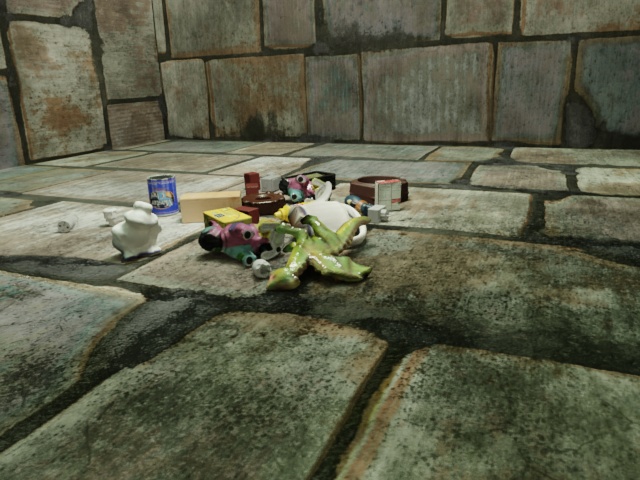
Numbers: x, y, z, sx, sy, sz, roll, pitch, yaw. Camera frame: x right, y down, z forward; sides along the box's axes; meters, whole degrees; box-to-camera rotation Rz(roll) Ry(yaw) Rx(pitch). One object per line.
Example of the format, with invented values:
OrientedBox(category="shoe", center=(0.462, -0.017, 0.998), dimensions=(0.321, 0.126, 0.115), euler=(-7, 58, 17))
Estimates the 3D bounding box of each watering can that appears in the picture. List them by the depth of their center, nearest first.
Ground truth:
OrientedBox(category="watering can", center=(0.005, -0.080, 1.597), dimensions=(0.225, 0.102, 0.355), euler=(-6, 36, -20))

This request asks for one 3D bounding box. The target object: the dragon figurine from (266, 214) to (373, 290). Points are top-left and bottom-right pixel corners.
OrientedBox(category="dragon figurine", center=(0.033, 0.037, 1.316), dimensions=(0.413, 0.119, 0.247), euler=(-17, 43, -30))

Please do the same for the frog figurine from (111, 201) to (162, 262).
OrientedBox(category="frog figurine", center=(-0.521, -0.033, 1.461), dimensions=(0.138, 0.157, 0.124), euler=(-7, 15, -17))
